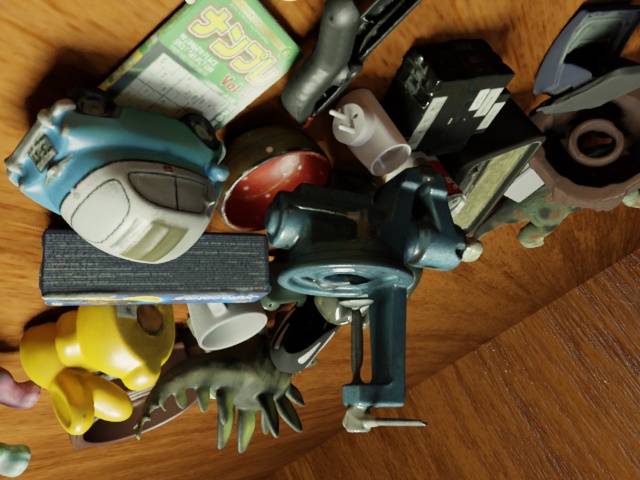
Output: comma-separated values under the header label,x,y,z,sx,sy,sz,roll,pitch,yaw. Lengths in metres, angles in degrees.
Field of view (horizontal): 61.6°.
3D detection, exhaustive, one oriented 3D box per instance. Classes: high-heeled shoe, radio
label,x,y,z,sx,sy,sz,roll,pitch,yaw
high-heeled shoe,0.016,0.080,0.760,0.248,0.086,0.145,-54,170,-13
radio,0.184,-0.074,0.726,0.131,0.073,0.229,-19,153,-22

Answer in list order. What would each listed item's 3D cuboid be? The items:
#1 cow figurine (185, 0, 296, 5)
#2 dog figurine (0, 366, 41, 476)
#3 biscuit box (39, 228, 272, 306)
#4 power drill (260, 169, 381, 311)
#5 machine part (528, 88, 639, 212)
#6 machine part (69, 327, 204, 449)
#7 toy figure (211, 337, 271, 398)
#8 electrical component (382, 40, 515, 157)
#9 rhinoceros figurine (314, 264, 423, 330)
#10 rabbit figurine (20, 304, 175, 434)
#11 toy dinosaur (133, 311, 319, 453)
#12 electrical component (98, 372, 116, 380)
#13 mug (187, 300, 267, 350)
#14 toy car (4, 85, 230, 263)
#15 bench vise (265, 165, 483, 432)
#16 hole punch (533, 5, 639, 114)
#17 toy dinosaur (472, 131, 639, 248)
label,x,y,z,sx,sy,sz,roll,pitch,yaw
cow figurine,-0.043,-0.177,0.306,0.167,0.068,0.098,-17,158,-24
dog figurine,-0.387,0.152,0.510,0.192,0.108,0.219,-10,143,11
biscuit box,-0.148,0.028,0.506,0.203,0.063,0.059,2,166,-23
power drill,-0.001,-0.002,0.663,0.207,0.086,0.232,-46,157,19
machine part,0.366,-0.126,0.714,0.179,0.179,0.056,-34,158,10
machine part,-0.270,0.220,0.788,0.201,0.087,0.201,-13,151,-28
toy figure,-0.135,0.220,0.939,0.180,0.082,0.089,-20,155,-26
electrical component,0.132,-0.144,0.560,0.134,0.058,0.114,-14,153,-31
rhinoceros figurine,0.068,0.062,0.699,0.190,0.073,0.112,-21,159,-42
rabbit figurine,-0.244,0.118,0.578,0.173,0.162,0.122,-18,171,17
toy dinosaur,-0.103,0.182,0.747,0.105,0.198,0.471,-27,158,18
electrical component,-0.245,0.130,0.673,0.102,0.078,0.045,-20,178,-7
mug,-0.121,0.057,0.612,0.081,0.107,0.109,-29,153,-1
toy car,-0.131,-0.036,0.395,0.109,0.103,0.161,-40,157,20
bench vise,0.055,0.048,0.492,0.223,0.240,0.129,13,158,-32
hole punch,0.321,-0.207,0.627,0.142,0.092,0.116,-16,173,-26
toy dinosaur,0.414,-0.093,0.897,0.405,0.131,0.192,-31,143,13
